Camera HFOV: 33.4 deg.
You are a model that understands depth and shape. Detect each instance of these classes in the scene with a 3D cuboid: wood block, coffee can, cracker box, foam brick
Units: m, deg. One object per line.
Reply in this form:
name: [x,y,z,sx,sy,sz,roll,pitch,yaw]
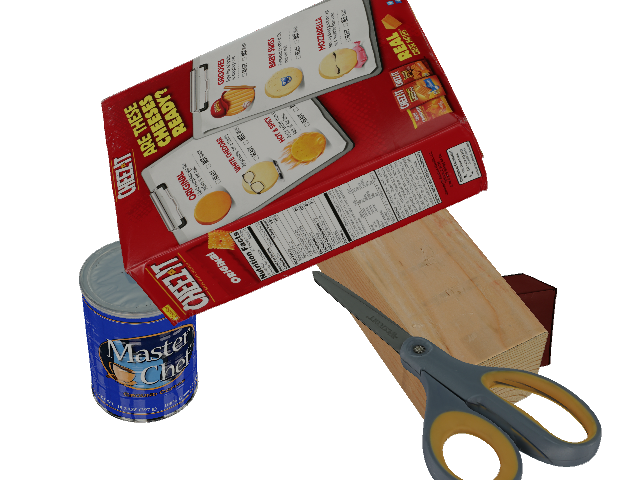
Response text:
wood block: [0.077,0.039,0.842,0.090,0.206,0.091,-23,-36,-17]
coffee can: [-0.165,0.083,0.985,0.103,0.140,0.103,2,39,-2]
cracker box: [-0.022,-0.060,0.671,0.214,0.164,0.072,-24,-44,6]
foam brick: [0.182,0.076,0.999,0.051,0.078,0.053,-7,18,-27]

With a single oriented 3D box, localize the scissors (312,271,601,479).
scissors: [0.047,0.075,0.565,0.202,0.016,0.096,23,45,32]
